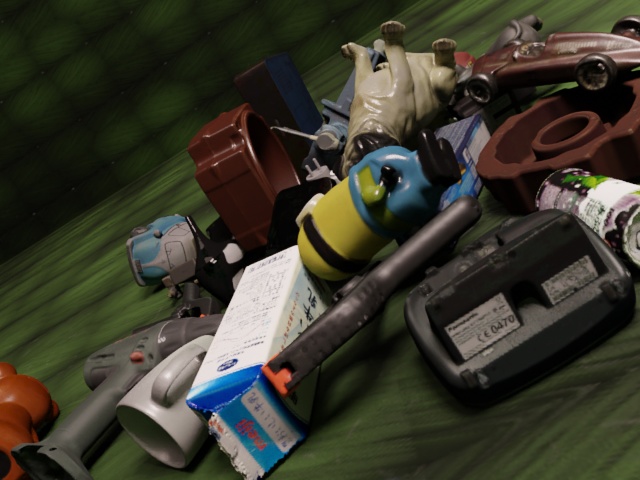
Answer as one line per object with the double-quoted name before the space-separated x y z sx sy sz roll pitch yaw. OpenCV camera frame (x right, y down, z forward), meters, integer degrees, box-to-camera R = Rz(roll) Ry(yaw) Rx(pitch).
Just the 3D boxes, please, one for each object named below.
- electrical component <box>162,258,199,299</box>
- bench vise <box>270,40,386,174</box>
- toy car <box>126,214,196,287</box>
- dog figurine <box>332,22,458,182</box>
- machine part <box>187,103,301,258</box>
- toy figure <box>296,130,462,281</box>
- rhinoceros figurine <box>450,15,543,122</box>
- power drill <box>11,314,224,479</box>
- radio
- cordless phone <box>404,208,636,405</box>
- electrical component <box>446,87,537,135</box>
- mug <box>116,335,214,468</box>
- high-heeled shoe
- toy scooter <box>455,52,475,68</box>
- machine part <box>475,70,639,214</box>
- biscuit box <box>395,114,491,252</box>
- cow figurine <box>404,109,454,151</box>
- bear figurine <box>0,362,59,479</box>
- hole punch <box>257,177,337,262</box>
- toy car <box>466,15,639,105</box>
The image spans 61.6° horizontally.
"electrical component" -0.204 0.058 0.856 0.102 0.045 0.078 -26 -6 11
"bench vise" 0.049 -0.217 0.890 0.240 0.129 0.223 -65 -18 16
"toy car" -0.263 0.016 0.966 0.103 0.109 0.162 3 23 20
"dog figurine" 0.100 -0.139 0.657 0.172 0.190 0.121 5 -6 -24
"machine part" -0.096 -0.091 0.800 0.087 0.200 0.201 -25 23 15
"toy figure" 0.047 -0.027 0.504 0.180 0.082 0.089 -31 41 37
"rhinoceros figurine" 0.244 -0.231 0.760 0.112 0.073 0.190 -23 -8 -25
"power drill" -0.212 0.167 0.581 0.232 0.086 0.207 -17 31 36
"radio" -0.054 -0.224 0.994 0.073 0.229 0.131 -20 22 24
"cordless phone" 0.130 0.031 0.421 0.146 0.088 0.184 -34 10 5
"electrical component" 0.231 -0.169 0.690 0.119 0.074 0.048 -29 22 3
"mug" -0.123 0.133 0.495 0.081 0.109 0.107 21 42 18
"high-heeled shoe" -0.124 0.022 0.825 0.086 0.145 0.248 -35 -8 16
"toy scooter" 0.188 -0.249 0.917 0.184 0.075 0.135 -29 21 19
"machine part" 0.246 -0.094 0.529 0.179 0.056 0.179 -29 22 13
"biscuit box" 0.141 -0.065 0.607 0.063 0.059 0.203 -14 28 41
"cow figurine" 0.113 -0.134 0.739 0.127 0.085 0.195 16 54 10
"bear figurine" -0.391 0.234 0.636 0.132 0.120 0.196 -43 21 -14
"hole punch" -0.001 -0.002 0.662 0.142 0.092 0.116 -7 63 44
"toy car" 0.247 -0.192 0.573 0.089 0.053 0.202 -40 26 -20
